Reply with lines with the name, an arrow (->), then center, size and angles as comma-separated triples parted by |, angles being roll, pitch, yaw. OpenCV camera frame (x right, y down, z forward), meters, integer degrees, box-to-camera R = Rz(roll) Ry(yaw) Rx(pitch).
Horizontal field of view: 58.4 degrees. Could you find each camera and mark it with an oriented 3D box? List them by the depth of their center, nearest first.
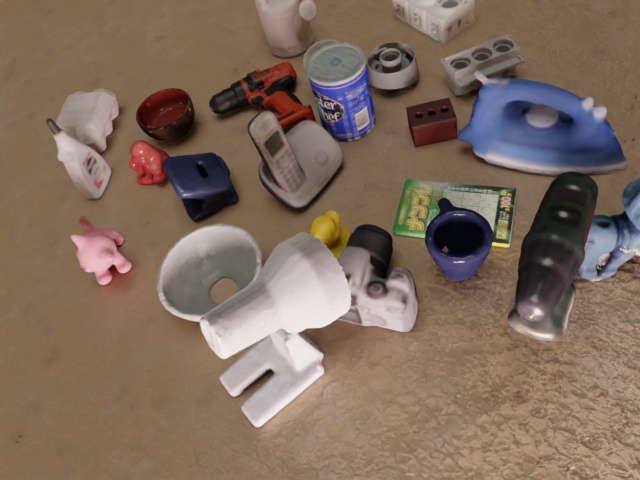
camera -> 0.074, 0.045, 0.821 | 0.142, 0.101, 0.137 | 10, 60, 20

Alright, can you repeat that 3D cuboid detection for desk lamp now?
desk lamp -> -0.055, 0.115, 0.736 | 0.203, 0.214, 0.117 | -40, 57, -13

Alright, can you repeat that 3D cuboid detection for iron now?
iron -> 0.350, -0.189, 0.886 | 0.257, 0.142, 0.119 | 17, 62, 23

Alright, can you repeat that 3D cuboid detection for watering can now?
watering can -> -0.073, -0.475, 1.149 | 0.172, 0.194, 0.101 | 15, 61, 22

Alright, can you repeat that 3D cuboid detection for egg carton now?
egg carton -> -0.474, -0.243, 1.168 | 0.107, 0.069, 0.150 | -4, 56, 11

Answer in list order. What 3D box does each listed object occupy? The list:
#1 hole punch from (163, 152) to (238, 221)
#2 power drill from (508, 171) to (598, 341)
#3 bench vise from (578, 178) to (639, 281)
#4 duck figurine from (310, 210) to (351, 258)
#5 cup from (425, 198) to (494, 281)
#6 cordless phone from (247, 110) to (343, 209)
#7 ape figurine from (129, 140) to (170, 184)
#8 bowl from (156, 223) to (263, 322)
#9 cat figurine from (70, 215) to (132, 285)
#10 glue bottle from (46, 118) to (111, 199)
hole punch -> -0.207, -0.107, 0.998 | 0.101, 0.091, 0.108 | -28, 55, -6
power drill -> 0.284, 0.039, 0.708 | 0.075, 0.209, 0.230 | 16, 62, 23
bench vise -> 0.411, -0.029, 0.715 | 0.207, 0.220, 0.121 | -26, 54, -4
duck figurine -> 0.008, 0.003, 0.874 | 0.077, 0.086, 0.105 | 13, 61, 21
cup -> 0.194, 0.006, 0.822 | 0.091, 0.095, 0.117 | -17, 54, 2
cordless phone -> -0.043, -0.155, 0.932 | 0.093, 0.185, 0.148 | 26, 66, 27
ape figurine -> -0.317, -0.147, 1.051 | 0.076, 0.092, 0.077 | -38, 56, -12
bowl -> -0.160, 0.061, 0.884 | 0.167, 0.075, 0.167 | -6, 56, 10
cat figurine -> -0.368, 0.011, 0.941 | 0.067, 0.118, 0.127 | -30, 55, -7
glue bottle -> -0.442, -0.154, 1.036 | 0.037, 0.173, 0.078 | -3, 56, 12
